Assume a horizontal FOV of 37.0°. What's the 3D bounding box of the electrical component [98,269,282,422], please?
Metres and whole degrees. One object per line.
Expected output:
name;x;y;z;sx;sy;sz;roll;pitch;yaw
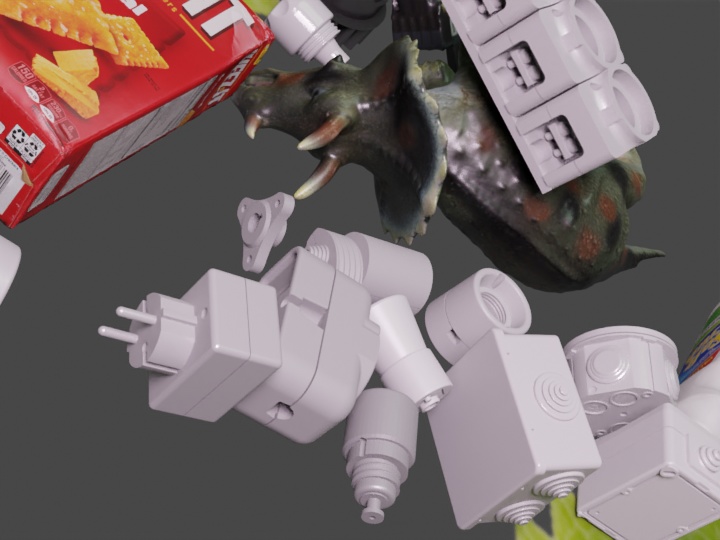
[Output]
electrical component;-0.088;0.034;0.526;0.077;0.066;0.047;19;47;-33

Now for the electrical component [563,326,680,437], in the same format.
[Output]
electrical component;0.179;0.077;0.740;0.080;0.080;0.051;25;49;-27

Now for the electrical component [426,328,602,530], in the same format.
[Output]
electrical component;0.087;0.092;0.622;0.048;0.099;0.099;3;56;-28

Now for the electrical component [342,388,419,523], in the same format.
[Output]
electrical component;0.010;0.101;0.586;0.040;0.040;0.078;31;42;-22

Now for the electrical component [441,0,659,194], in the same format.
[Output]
electrical component;0.124;-0.137;0.682;0.089;0.062;0.150;-30;93;-52

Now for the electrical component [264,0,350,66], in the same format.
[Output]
electrical component;-0.035;-0.167;0.765;0.062;0.043;0.043;46;38;-7

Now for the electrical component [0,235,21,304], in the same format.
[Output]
electrical component;-0.183;0.001;0.473;0.047;0.055;0.055;32;41;-27

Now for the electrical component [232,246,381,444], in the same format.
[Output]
electrical component;-0.029;0.043;0.586;0.059;0.054;0.095;32;41;-21

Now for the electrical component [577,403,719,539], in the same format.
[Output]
electrical component;0.195;0.130;0.695;0.062;0.096;0.061;35;40;-17

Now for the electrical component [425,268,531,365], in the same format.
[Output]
electrical component;0.079;0.031;0.705;0.055;0.047;0.055;26;44;-27

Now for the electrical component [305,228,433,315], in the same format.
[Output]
electrical component;0.000;0.000;0.658;0.081;0.043;0.043;17;48;-35

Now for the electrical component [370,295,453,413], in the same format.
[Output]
electrical component;0.025;0.053;0.632;0.044;0.044;0.065;-10;61;-48
